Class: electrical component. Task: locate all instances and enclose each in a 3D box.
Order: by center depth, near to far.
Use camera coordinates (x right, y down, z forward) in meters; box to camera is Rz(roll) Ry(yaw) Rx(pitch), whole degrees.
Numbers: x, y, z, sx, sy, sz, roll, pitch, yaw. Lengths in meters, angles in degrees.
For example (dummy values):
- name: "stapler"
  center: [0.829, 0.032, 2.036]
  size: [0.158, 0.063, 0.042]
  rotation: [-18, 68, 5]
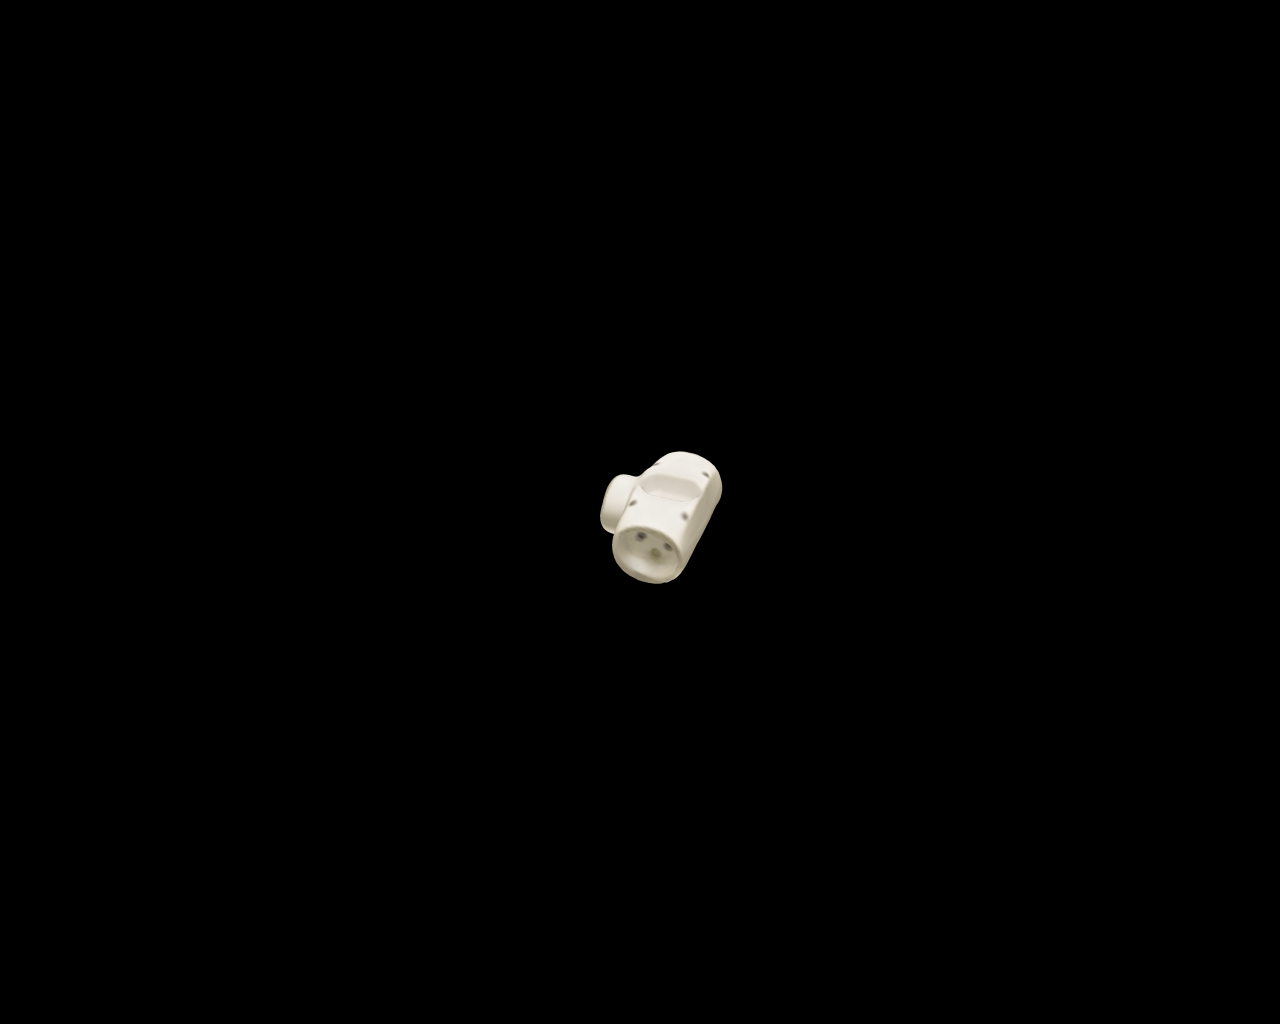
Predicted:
- name: "electrical component"
  center: [0.001, -0.003, 0.650]
  size: [0.079, 0.043, 0.077]
  rotation: [14, 42, 16]
